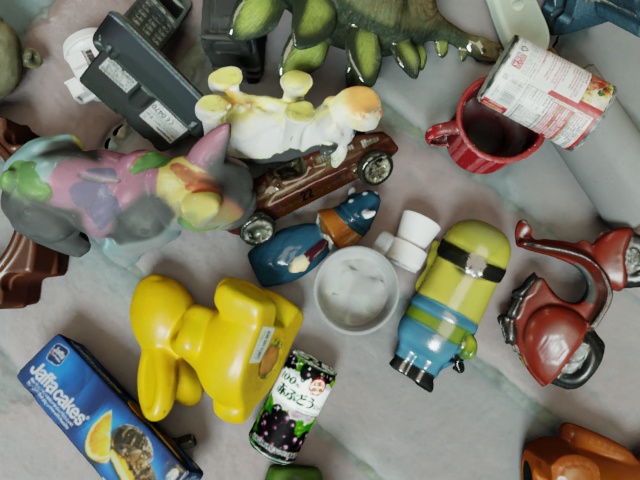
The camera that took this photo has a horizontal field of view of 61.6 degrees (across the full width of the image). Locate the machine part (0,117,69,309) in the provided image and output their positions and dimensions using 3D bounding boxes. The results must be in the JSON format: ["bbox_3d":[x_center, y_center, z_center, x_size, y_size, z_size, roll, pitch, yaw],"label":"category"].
[{"bbox_3d":[-0.381,-0.026,0.569,0.201,0.087,0.201,-2,85,0],"label":"machine part"}]

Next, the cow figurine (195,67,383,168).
[{"bbox_3d":[-0.027,-0.107,0.517,0.167,0.098,0.068,5,57,1],"label":"cow figurine"}]

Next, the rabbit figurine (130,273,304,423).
[{"bbox_3d":[-0.124,0.101,0.554,0.173,0.122,0.162,23,95,18],"label":"rabbit figurine"}]

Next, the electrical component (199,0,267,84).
[{"bbox_3d":[-0.089,-0.250,0.575,0.058,0.115,0.134,3,86,-2],"label":"electrical component"}]

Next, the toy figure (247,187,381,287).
[{"bbox_3d":[-0.002,-0.004,0.576,0.154,0.057,0.064,-27,64,0],"label":"toy figure"}]

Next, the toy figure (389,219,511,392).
[{"bbox_3d":[0.136,0.065,0.553,0.082,0.089,0.180,31,83,-4],"label":"toy figure"}]

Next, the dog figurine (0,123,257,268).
[{"bbox_3d":[-0.169,-0.048,0.495,0.191,0.219,0.108,21,66,-40],"label":"dog figurine"}]

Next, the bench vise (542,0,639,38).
[{"bbox_3d":[0.283,-0.311,0.513,0.129,0.240,0.224,-10,42,6],"label":"bench vise"}]

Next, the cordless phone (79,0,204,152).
[{"bbox_3d":[-0.159,-0.201,0.586,0.089,0.184,0.146,-26,126,32],"label":"cordless phone"}]

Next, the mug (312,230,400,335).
[{"bbox_3d":[0.038,0.041,0.547,0.081,0.107,0.109,25,81,2],"label":"mug"}]

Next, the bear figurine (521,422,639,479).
[{"bbox_3d":[0.303,0.247,0.516,0.196,0.132,0.120,3,90,7],"label":"bear figurine"}]

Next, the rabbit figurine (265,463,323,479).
[{"bbox_3d":[0.017,0.318,0.516,0.170,0.121,0.159,19,78,-12],"label":"rabbit figurine"}]

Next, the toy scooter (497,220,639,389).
[{"bbox_3d":[0.244,0.053,0.557,0.135,0.075,0.183,31,95,14],"label":"toy scooter"}]

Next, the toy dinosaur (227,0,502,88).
[{"bbox_3d":[0.004,-0.254,0.511,0.471,0.105,0.198,17,81,-27],"label":"toy dinosaur"}]

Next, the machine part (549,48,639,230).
[{"bbox_3d":[0.302,-0.096,0.575,0.079,0.079,0.243,-32,86,-3],"label":"machine part"}]

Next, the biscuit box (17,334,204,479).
[{"bbox_3d":[-0.209,0.182,0.532,0.203,0.062,0.059,38,74,17],"label":"biscuit box"}]

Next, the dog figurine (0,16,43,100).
[{"bbox_3d":[-0.372,-0.156,0.520,0.172,0.121,0.191,-12,43,-14],"label":"dog figurine"}]

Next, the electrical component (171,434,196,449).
[{"bbox_3d":[-0.179,0.249,0.558,0.102,0.045,0.078,-7,85,0],"label":"electrical component"}]

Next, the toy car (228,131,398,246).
[{"bbox_3d":[-0.016,-0.068,0.568,0.202,0.053,0.089,-27,41,-1],"label":"toy car"}]
